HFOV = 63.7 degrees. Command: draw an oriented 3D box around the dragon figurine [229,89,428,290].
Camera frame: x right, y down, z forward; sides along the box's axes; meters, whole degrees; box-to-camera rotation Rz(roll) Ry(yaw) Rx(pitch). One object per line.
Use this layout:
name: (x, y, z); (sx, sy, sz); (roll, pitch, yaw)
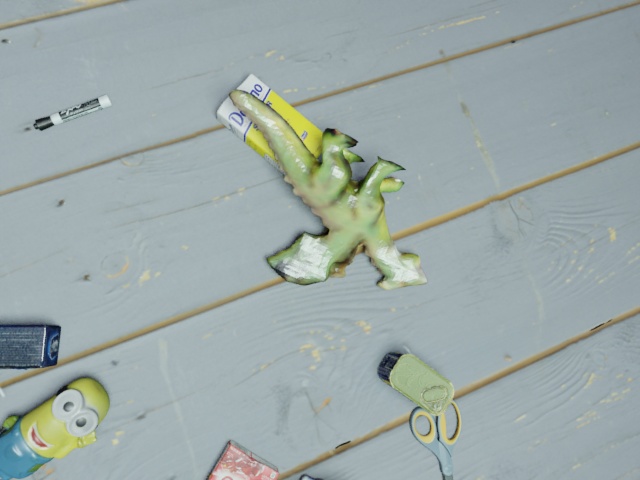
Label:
dragon figurine: (0.002, -0.041, 0.811); (0.409, 0.123, 0.243); (25, 91, -12)

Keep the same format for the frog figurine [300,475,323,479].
frog figurine: (0.015, 0.410, 0.715); (0.123, 0.158, 0.137); (-40, 90, -11)
